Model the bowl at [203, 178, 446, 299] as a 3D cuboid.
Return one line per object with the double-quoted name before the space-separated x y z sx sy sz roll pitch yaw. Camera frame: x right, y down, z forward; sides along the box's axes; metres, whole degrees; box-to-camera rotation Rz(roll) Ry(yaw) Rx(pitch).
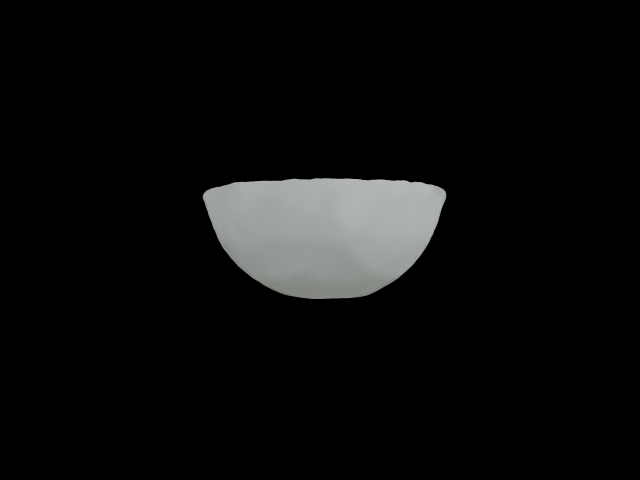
"bowl" 0.004 0.001 0.400 0.167 0.075 0.167 0 0 0
